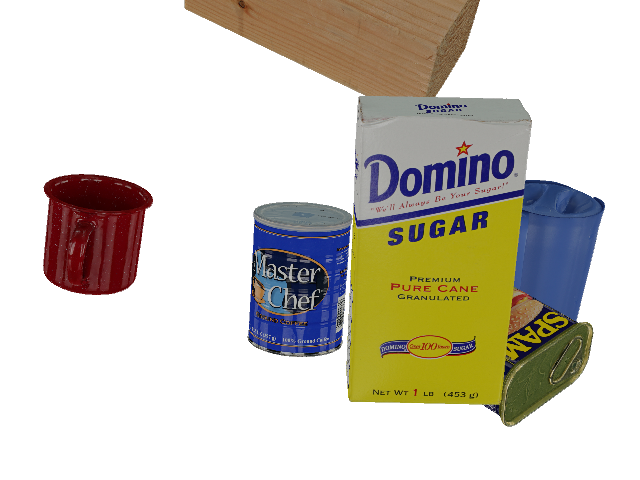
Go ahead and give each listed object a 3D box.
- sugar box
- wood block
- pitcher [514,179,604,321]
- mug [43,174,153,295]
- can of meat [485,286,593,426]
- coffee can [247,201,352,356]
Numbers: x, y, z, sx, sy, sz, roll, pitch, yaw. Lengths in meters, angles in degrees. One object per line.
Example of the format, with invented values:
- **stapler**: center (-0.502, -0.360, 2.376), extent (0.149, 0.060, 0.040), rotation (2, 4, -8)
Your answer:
- **sugar box**: center (0.064, 0.008, 0.607), extent (0.093, 0.176, 0.048), rotation (0, 26, -1)
- **wood block**: center (0.008, -0.187, 0.800), extent (0.206, 0.090, 0.091), rotation (27, -29, 10)
- **pitcher**: center (0.275, 0.053, 1.385), extent (0.149, 0.243, 0.145), rotation (6, 23, 3)
- **mug**: center (-0.198, 0.000, 0.922), extent (0.093, 0.081, 0.117), rotation (9, 21, -5)
- **can of meat**: center (0.141, 0.081, 0.809), extent (0.101, 0.057, 0.084), rotation (-27, 41, -33)
- **coffee can**: center (-0.022, 0.039, 1.123), extent (0.103, 0.140, 0.103), rotation (4, 15, -1)
